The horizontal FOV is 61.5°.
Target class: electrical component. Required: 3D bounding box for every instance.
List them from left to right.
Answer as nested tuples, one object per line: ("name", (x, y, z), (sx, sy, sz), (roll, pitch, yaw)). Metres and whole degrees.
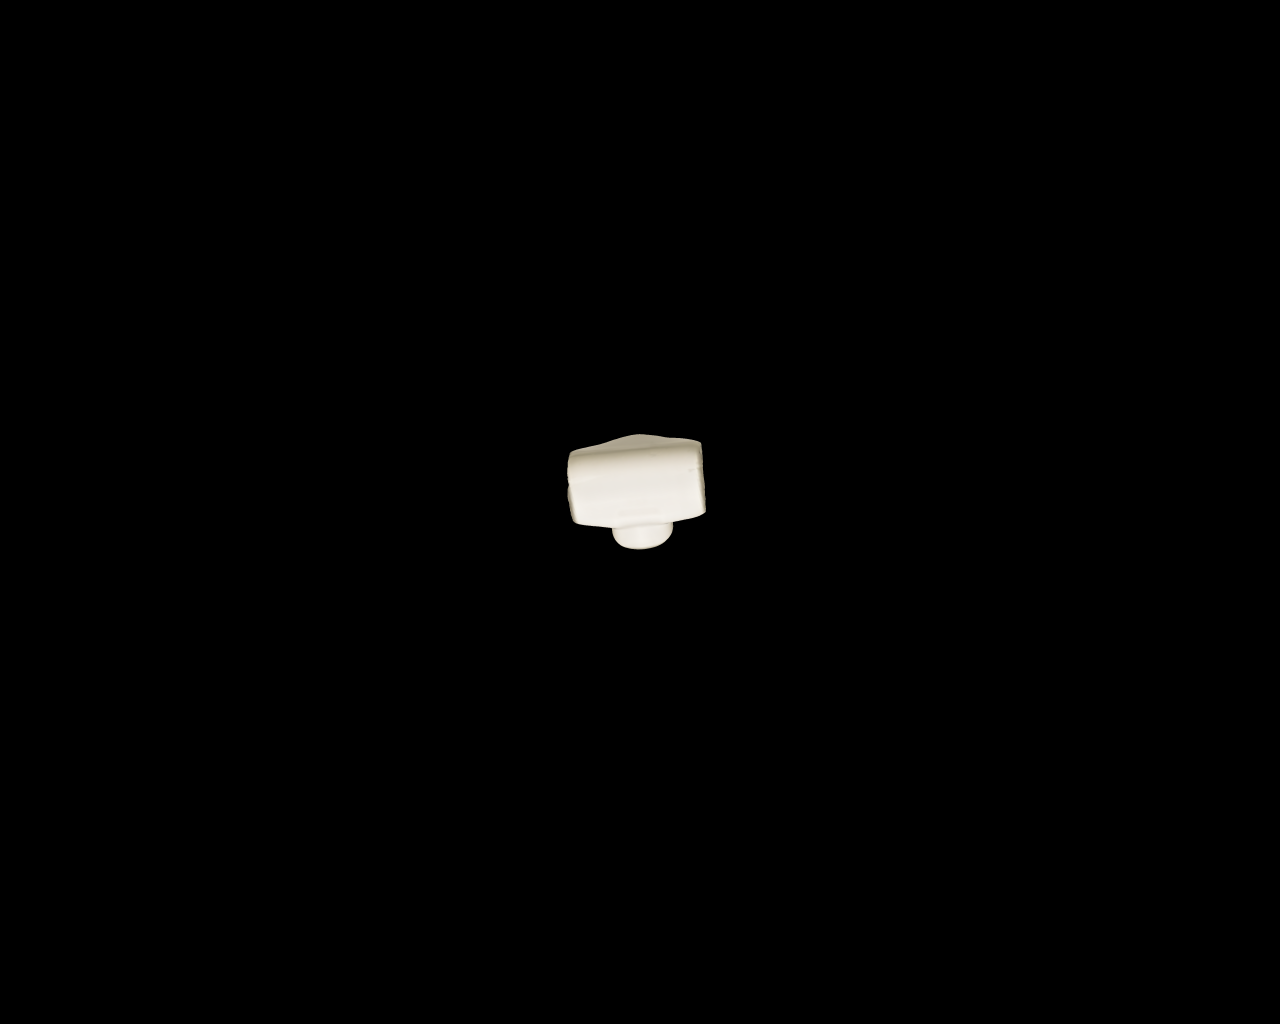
("electrical component", (0.001, -0.003, 0.650), (0.077, 0.079, 0.043), (-5, 31, 3))
